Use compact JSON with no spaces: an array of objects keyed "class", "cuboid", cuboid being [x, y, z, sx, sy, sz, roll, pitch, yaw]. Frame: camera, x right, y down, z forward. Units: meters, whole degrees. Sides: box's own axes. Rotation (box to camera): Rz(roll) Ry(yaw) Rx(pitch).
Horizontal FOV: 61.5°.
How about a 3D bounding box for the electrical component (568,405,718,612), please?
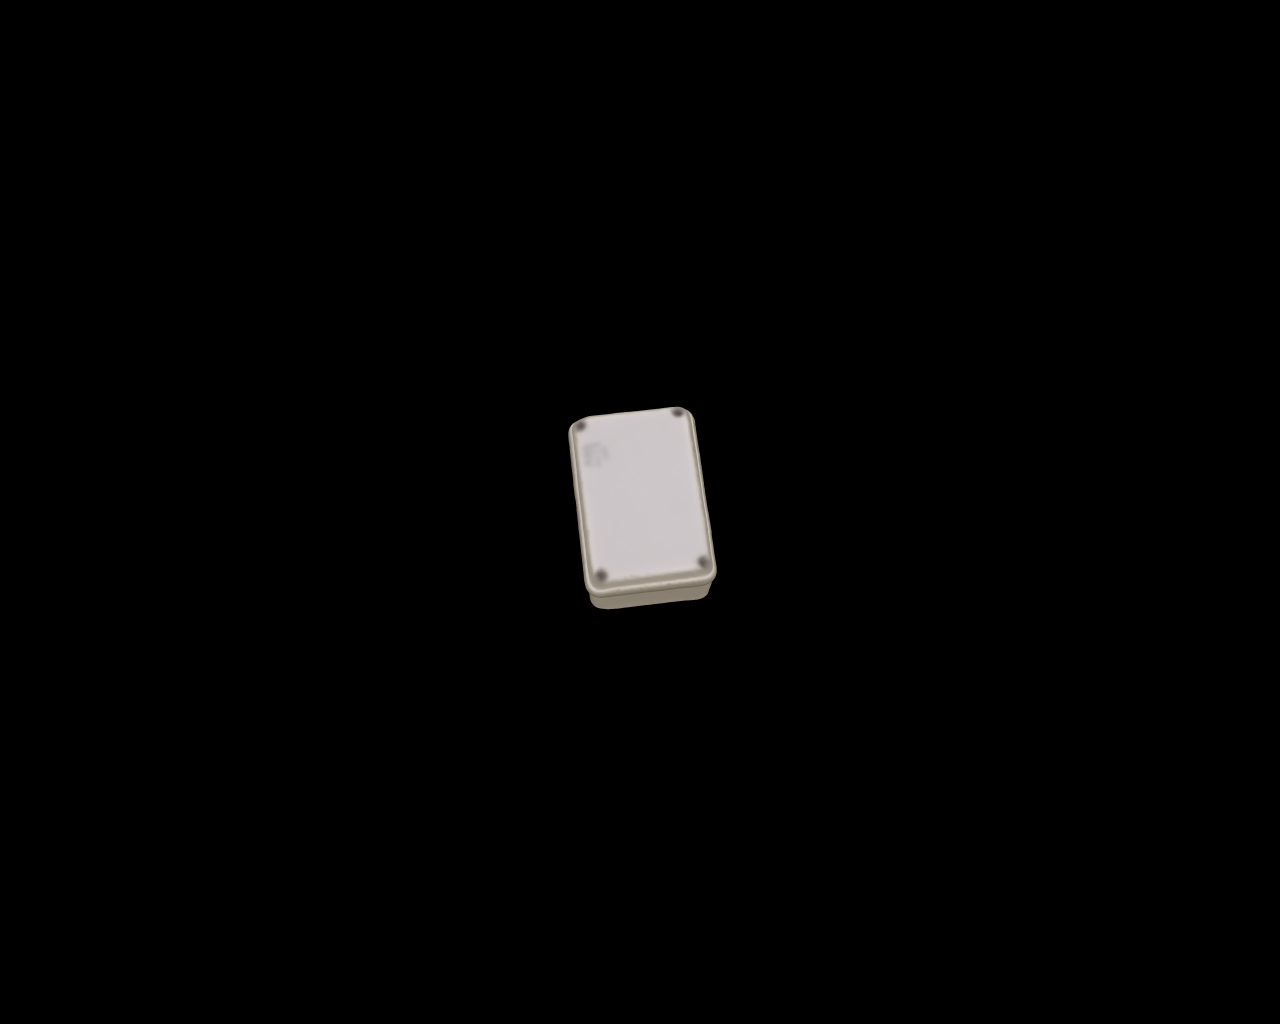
[{"class":"electrical component","cuboid":[0.001,-0.003,0.650,0.078,0.113,0.057,-7,-19,-2]}]
